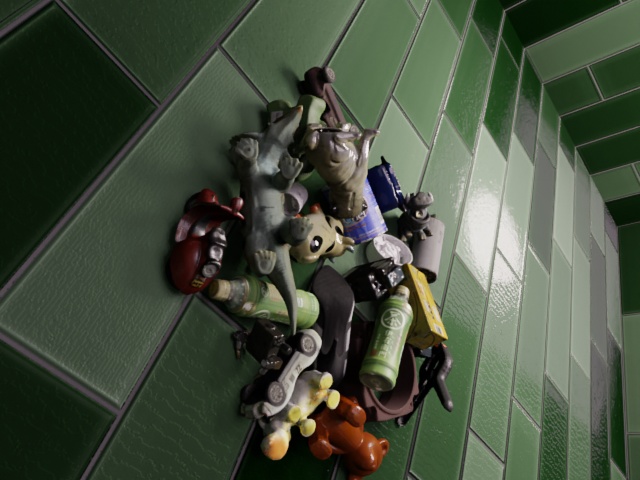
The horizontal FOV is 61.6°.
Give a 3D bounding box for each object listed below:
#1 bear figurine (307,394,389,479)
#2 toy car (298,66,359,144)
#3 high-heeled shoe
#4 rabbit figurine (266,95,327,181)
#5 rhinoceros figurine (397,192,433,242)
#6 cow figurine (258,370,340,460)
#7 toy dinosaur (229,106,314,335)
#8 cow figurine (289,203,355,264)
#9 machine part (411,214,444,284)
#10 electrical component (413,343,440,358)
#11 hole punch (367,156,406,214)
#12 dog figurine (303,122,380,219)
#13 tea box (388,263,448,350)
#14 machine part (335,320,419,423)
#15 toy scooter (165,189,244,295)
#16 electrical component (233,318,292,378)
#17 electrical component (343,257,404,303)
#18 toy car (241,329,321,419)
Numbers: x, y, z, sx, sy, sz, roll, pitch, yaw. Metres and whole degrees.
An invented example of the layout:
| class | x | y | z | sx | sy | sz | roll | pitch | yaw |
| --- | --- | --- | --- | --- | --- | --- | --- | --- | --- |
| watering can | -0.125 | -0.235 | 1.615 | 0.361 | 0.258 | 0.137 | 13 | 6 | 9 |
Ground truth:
| class | x | y | z | sx | sy | sz | roll | pitch | yaw |
| --- | --- | --- | --- | --- | --- | --- | --- | --- | --- |
| bear figurine | 0.059 | 0.379 | 0.992 | 0.120 | 0.132 | 0.195 | -38 | 106 | -9 |
| toy car | 0.018 | -0.289 | 1.208 | 0.053 | 0.089 | 0.202 | -34 | 104 | -51 |
| high-heeled shoe | 0.016 | 0.175 | 1.073 | 0.086 | 0.145 | 0.249 | 6 | 38 | -6 |
| rabbit figurine | -0.017 | -0.209 | 1.122 | 0.170 | 0.121 | 0.159 | 9 | 71 | -63 |
| rhinoceros figurine | 0.235 | -0.058 | 1.315 | 0.190 | 0.073 | 0.112 | 92 | -4 | -74 |
| cow figurine | -0.052 | 0.295 | 0.928 | 0.167 | 0.098 | 0.068 | -40 | 114 | -29 |
| toy dinosaur | -0.091 | -0.043 | 0.935 | 0.131 | 0.192 | 0.404 | 0 | 84 | -11 |
| cow figurine | -0.002 | -0.003 | 1.076 | 0.127 | 0.085 | 0.195 | 61 | 27 | -1 |
| machine part | 0.279 | 0.027 | 1.404 | 0.079 | 0.079 | 0.243 | 43 | 48 | -31 |
| electrical component | 0.233 | 0.233 | 1.245 | 0.047 | 0.119 | 0.075 | 25 | 57 | -42 |
| hole punch | 0.122 | -0.111 | 1.251 | 0.092 | 0.116 | 0.142 | -24 | 95 | -42 |
| dog figurine | 0.028 | -0.121 | 1.030 | 0.172 | 0.121 | 0.190 | -9 | 114 | -35 |
| tea box | 0.211 | 0.147 | 1.192 | 0.098 | 0.068 | 0.170 | 34 | 33 | -49 |
| machine part | 0.118 | 0.270 | 1.126 | 0.201 | 0.087 | 0.201 | 8 | 71 | -49 |
| toy scooter | -0.175 | -0.007 | 0.847 | 0.075 | 0.135 | 0.184 | 29 | 57 | -41 |
| electrical component | -0.100 | 0.179 | 0.897 | 0.045 | 0.078 | 0.102 | -3 | 37 | -47 |
| electrical component | 0.108 | 0.086 | 1.141 | 0.115 | 0.134 | 0.058 | -32 | 102 | -48 |
| toy car | -0.066 | 0.231 | 0.934 | 0.056 | 0.074 | 0.202 | 56 | 42 | -18 |
